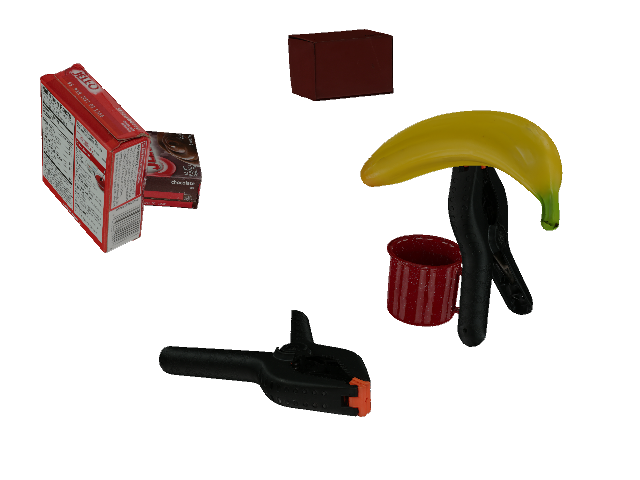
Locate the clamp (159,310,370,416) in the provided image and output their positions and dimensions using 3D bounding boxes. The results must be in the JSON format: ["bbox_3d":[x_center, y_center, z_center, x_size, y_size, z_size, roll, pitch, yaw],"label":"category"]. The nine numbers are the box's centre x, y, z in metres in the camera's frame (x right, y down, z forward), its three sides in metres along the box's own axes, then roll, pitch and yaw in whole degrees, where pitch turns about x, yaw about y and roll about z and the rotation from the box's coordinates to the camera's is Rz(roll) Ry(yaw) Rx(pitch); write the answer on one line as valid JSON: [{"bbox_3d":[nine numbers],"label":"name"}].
[{"bbox_3d":[-0.021,0.109,0.960,0.210,0.036,0.164,13,22,43],"label":"clamp"}]

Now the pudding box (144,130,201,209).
[{"bbox_3d":[-0.165,-0.071,1.036,0.090,0.039,0.113,4,24,-13],"label":"pudding box"}]

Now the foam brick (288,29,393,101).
[{"bbox_3d":[0.018,-0.152,0.921,0.078,0.051,0.053,-9,20,-24],"label":"foam brick"}]

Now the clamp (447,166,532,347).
[{"bbox_3d":[0.141,0.007,0.940,0.039,0.171,0.120,-10,15,31],"label":"clamp"}]

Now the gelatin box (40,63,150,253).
[{"bbox_3d":[-0.135,-0.049,0.637,0.030,0.089,0.073,-27,59,-34],"label":"gelatin box"}]

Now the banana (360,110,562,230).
[{"bbox_3d":[0.098,-0.058,0.726,0.037,0.069,0.198,40,-12,-32],"label":"banana"}]

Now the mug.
[{"bbox_3d":[0.132,0.051,1.247,0.117,0.081,0.093,13,25,22],"label":"mug"}]
